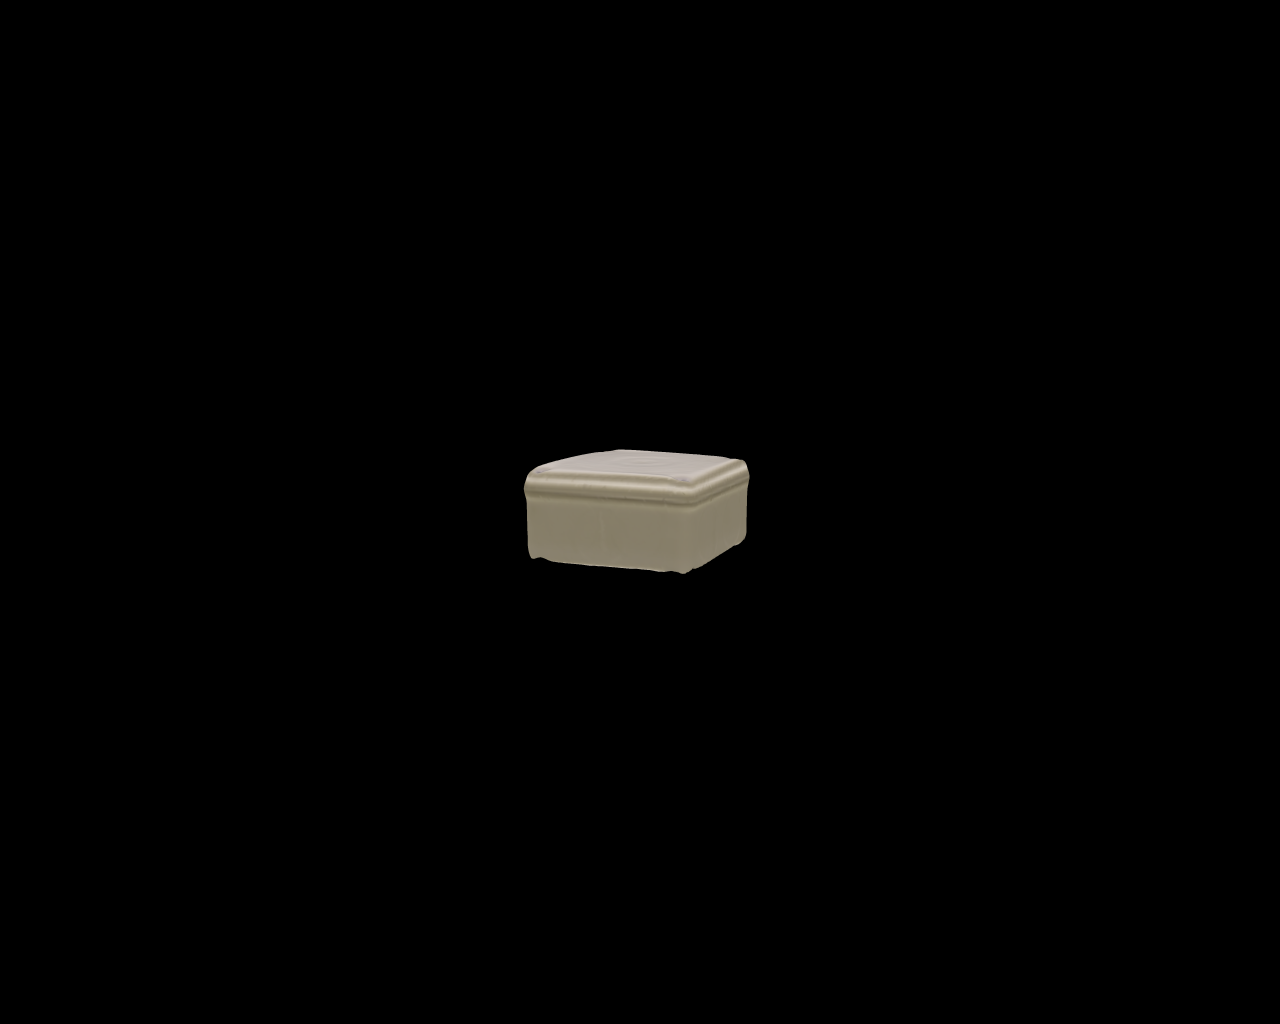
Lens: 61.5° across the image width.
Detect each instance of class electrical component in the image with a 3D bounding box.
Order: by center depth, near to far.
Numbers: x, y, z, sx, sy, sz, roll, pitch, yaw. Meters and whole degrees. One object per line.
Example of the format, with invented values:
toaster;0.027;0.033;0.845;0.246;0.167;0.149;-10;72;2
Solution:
electrical component;0.001;-0.003;0.650;0.109;0.056;0.109;5;12;24
